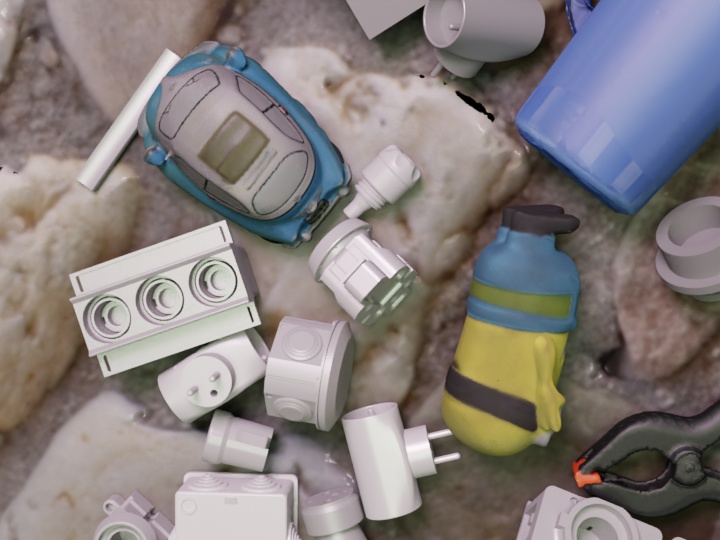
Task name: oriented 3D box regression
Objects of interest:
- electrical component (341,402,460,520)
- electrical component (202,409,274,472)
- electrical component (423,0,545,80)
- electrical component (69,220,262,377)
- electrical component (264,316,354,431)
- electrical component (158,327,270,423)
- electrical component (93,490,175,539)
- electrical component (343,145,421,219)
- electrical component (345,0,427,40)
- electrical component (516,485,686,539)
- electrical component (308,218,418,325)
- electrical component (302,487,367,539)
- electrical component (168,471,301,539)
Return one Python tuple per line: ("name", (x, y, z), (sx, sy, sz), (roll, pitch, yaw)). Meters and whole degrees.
("electrical component", (0.034, 0.137, 0.798), (0.079, 0.044, 0.077), (-14, 94, 5))
("electrical component", (-0.092, 0.129, 0.809), (0.046, 0.040, 0.040), (15, 95, -3))
("electrical component", (0.079, -0.163, 0.762), (0.079, 0.077, 0.043), (-51, 54, 42))
("electrical component", (-0.140, 0.020, 0.790), (0.121, 0.063, 0.078), (-19, 90, 5))
("electrical component", (-0.036, 0.074, 0.781), (0.051, 0.080, 0.080), (9, 95, 8))
("electrical component", (-0.108, 0.078, 0.785), (0.077, 0.079, 0.043), (-32, 92, 6))
("electrical component", (-0.172, 0.201, 0.811), (0.066, 0.055, 0.048), (43, 96, 0))
("electrical component", (0.013, -0.061, 0.789), (0.061, 0.035, 0.035), (-43, 91, 9))
("electrical component", (0.000, -0.268, 0.724), (0.105, 0.060, 0.186), (-31, 121, 5))
("electrical component", (0.200, 0.239, 0.762), (0.186, 0.060, 0.105), (22, 60, 2))
("electrical component", (0.000, 0.000, 0.778), (0.057, 0.078, 0.058), (45, 96, 18))
("electrical component", (-0.017, 0.196, 0.806), (0.045, 0.045, 0.055), (-16, 93, 5))
("electrical component", (-0.093, 0.202, 0.810), (0.100, 0.048, 0.099), (1, 95, 4))
